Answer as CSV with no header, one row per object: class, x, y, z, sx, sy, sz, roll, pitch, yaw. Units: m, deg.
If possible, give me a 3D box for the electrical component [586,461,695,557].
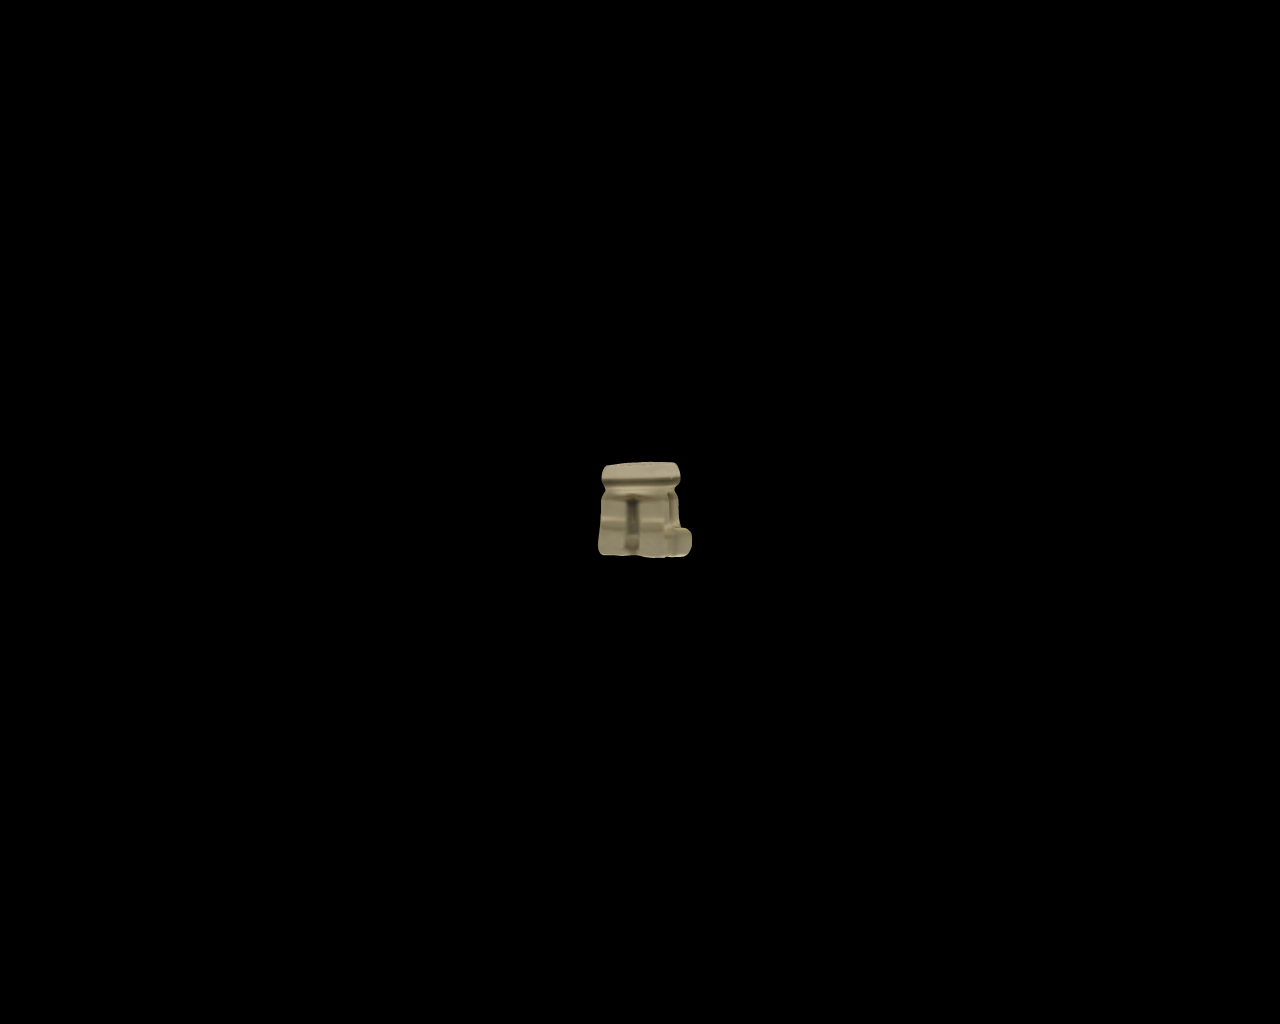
electrical component,0.001,-0.003,0.650,0.066,0.055,0.048,1,4,15
